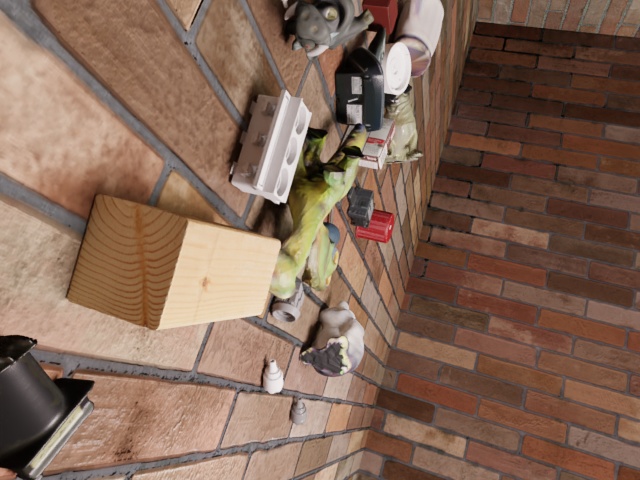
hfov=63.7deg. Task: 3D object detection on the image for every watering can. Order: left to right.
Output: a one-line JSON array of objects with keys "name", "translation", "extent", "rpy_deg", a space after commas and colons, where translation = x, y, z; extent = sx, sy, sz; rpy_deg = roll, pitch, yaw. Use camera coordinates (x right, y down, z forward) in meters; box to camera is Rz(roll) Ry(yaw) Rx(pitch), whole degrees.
[{"name": "watering can", "translation": [0.253, -0.513, 1.305], "extent": [0.343, 0.104, 0.226], "rpy_deg": [48, 57, -70]}]

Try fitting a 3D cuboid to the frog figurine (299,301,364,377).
[{"name": "frog figurine", "translation": [0.037, 0.217, 1.133], "extent": [0.135, 0.122, 0.162], "rpy_deg": [-48, -174, 24]}]

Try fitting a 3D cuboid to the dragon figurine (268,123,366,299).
[{"name": "dragon figurine", "translation": [0.002, -0.040, 0.805], "extent": [0.416, 0.122, 0.239], "rpy_deg": [-40, 141, -60]}]
